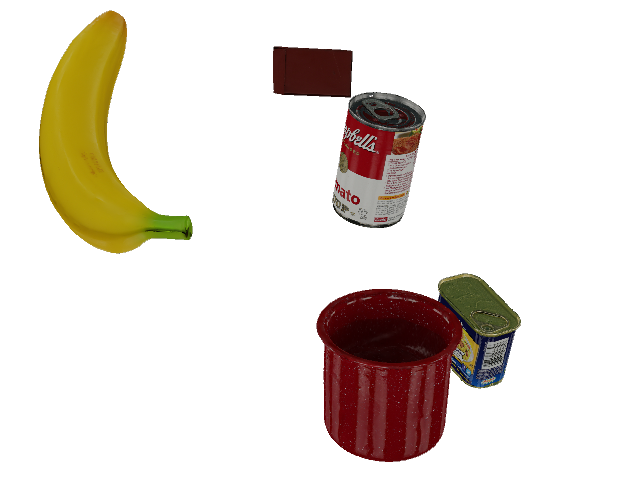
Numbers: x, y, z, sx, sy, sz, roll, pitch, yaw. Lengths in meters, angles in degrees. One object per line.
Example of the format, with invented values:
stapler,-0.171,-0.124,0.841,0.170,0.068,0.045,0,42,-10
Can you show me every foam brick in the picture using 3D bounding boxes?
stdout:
foam brick,-0.009,-0.184,1.165,0.078,0.051,0.053,0,11,-16

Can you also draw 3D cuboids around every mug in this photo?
mug,0.051,0.085,0.707,0.093,0.081,0.117,23,35,35

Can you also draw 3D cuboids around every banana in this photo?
banana,-0.125,-0.057,0.600,0.069,0.198,0.037,-16,-39,-9

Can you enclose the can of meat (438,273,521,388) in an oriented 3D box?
can of meat,0.167,0.101,1.174,0.057,0.084,0.102,-13,40,-26

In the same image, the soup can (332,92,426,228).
soup can,0.050,-0.071,0.945,0.068,0.102,0.068,7,33,-5
